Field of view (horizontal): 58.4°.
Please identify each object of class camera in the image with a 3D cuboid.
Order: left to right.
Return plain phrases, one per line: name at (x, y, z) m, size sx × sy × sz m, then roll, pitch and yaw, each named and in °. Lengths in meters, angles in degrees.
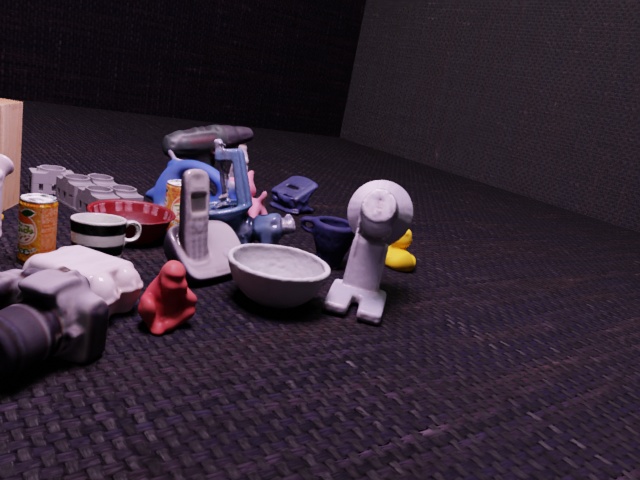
camera at (-0.327, 0.085, 0.627) m, size 0.143 × 0.101 × 0.137 m, roll 15°, pitch 16°, yaw 12°

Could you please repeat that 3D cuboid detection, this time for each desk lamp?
desk lamp at (0.091, 0.006, 0.987) m, size 0.118 × 0.213 × 0.203 m, roll 13°, pitch 16°, yaw 6°

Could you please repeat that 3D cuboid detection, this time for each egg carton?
egg carton at (-0.326, 0.058, 0.783) m, size 0.150 × 0.069 × 0.107 m, roll 16°, pitch 16°, yaw 15°

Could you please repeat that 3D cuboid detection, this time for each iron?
iron at (-0.257, -0.106, 1.274) m, size 0.257 × 0.141 × 0.119 m, roll 18°, pitch 17°, yaw 23°

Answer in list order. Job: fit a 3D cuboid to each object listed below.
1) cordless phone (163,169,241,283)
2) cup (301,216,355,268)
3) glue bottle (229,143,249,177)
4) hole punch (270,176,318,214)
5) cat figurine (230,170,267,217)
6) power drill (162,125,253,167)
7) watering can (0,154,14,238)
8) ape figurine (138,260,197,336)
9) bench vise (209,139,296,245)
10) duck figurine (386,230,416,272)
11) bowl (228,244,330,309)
cordless phone at (-0.187, -0.028, 0.967) m, size 0.093 × 0.185 × 0.148 m, roll 19°, pitch 18°, yaw 27°
cup at (0.011, 0.004, 1.160) m, size 0.117 × 0.095 × 0.092 m, roll 14°, pitch 16°, yaw 10°
glue bottle at (-0.221, -0.205, 1.587) m, size 0.037 × 0.173 × 0.078 m, roll 2°, pitch 18°, yaw -30°
hole punch at (-0.071, -0.125, 1.565) m, size 0.108 × 0.091 × 0.101 m, roll 23°, pitch 19°, yaw 36°
cat figurine at (-0.173, -0.107, 1.380) m, size 0.127 × 0.118 × 0.067 m, roll 24°, pitch 20°, yaw 38°
power drill at (-0.277, -0.183, 1.405) m, size 0.230 × 0.208 × 0.075 m, roll -2°, pitch 20°, yaw -39°
watering can at (-0.572, -0.101, 0.937) m, size 0.101 × 0.194 × 0.172 m, roll 6°, pitch 16°, yaw -18°
ape figurine at (-0.204, 0.072, 0.775) m, size 0.078 × 0.092 × 0.076 m, roll 5°, pitch 17°, yaw -21°
bench vise at (-0.148, -0.073, 1.087) m, size 0.208 × 0.220 × 0.121 m, roll 7°, pitch 16°, yaw -15°
duck figurine at (0.177, 0.016, 1.252) m, size 0.078 × 0.086 × 0.104 m, roll 7°, pitch 16°, yaw -14°
bowl at (-0.070, 0.065, 0.926) m, size 0.167 × 0.075 × 0.167 m, roll 10°, pitch 16°, yaw -3°
